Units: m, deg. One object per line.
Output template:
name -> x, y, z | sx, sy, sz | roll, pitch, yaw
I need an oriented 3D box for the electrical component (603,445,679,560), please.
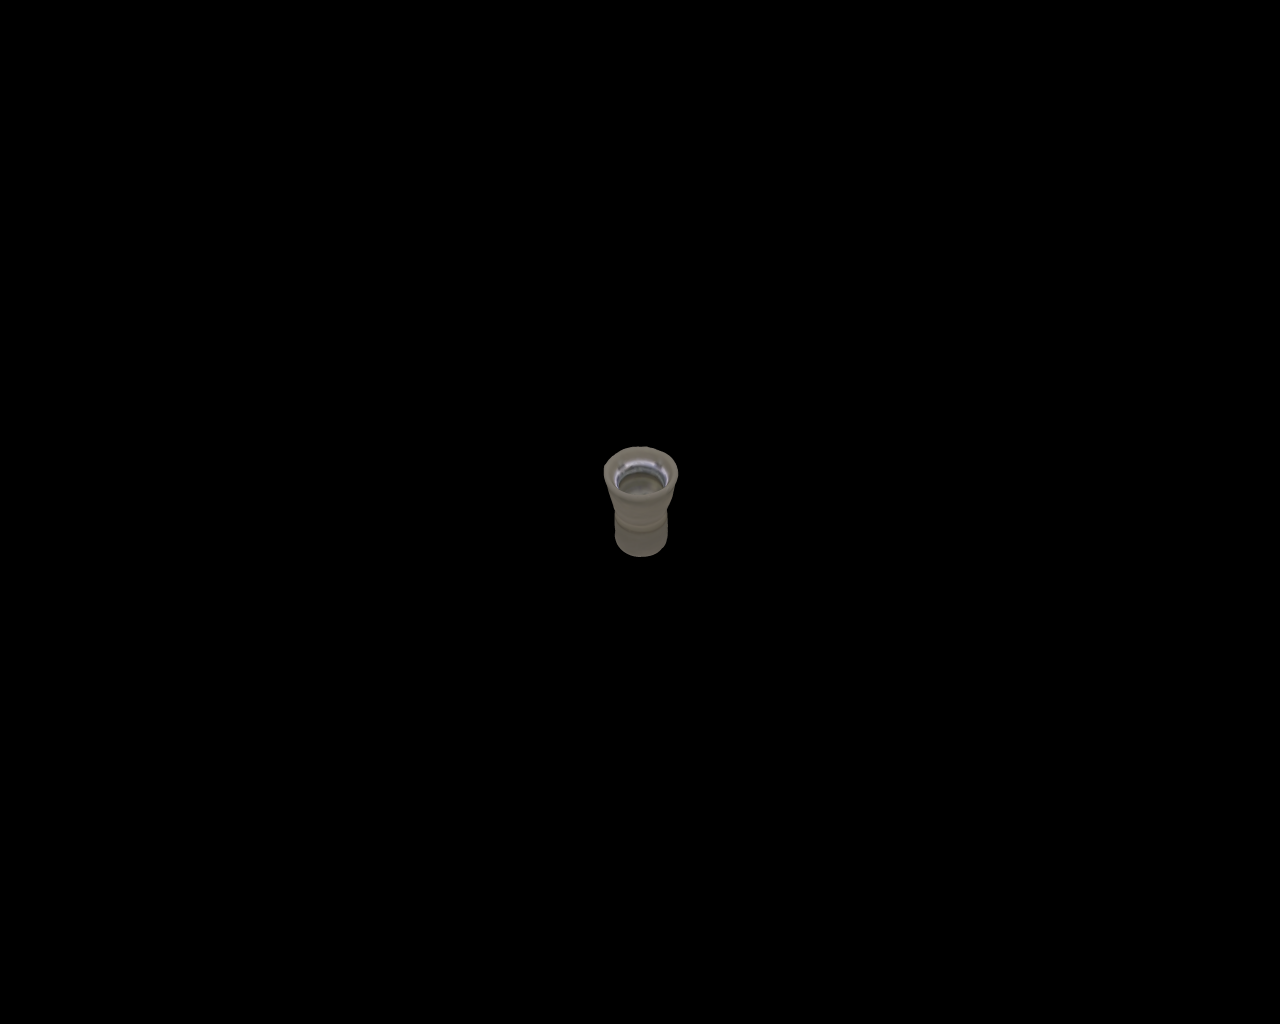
electrical component -> 0.001, -0.003, 0.650 | 0.044, 0.044, 0.065 | 0, -43, 0
